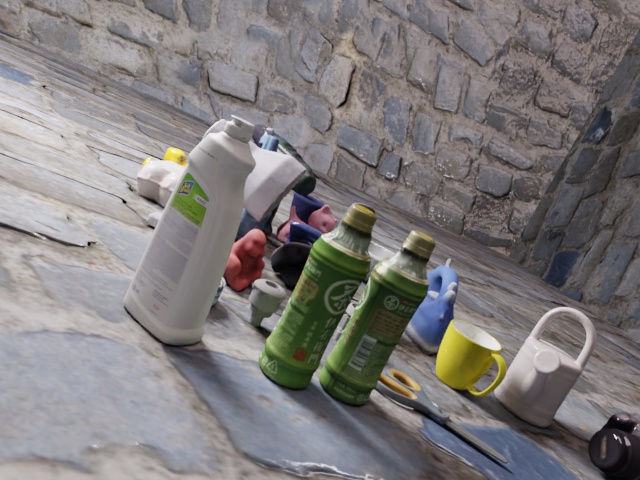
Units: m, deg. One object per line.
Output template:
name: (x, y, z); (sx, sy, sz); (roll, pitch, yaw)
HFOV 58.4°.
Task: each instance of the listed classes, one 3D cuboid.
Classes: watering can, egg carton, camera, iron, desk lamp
watering can: (0.380, 0.204, 0.944); (0.101, 0.194, 0.173); (28, 11, 5)
egg carton: (-0.299, -0.112, 1.154); (0.107, 0.069, 0.150); (27, 12, 4)
camera: (0.481, 0.321, 0.884); (0.137, 0.101, 0.143); (23, 12, -18)
iron: (0.233, 0.120, 1.120); (0.118, 0.141, 0.258); (27, 11, 1)
desk lamp: (-0.153, -0.081, 0.973); (0.203, 0.213, 0.118); (27, 11, 2)

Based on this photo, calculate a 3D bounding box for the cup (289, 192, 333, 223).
cup: (-0.030, -0.056, 1.433); (0.117, 0.095, 0.092); (31, 12, 23)

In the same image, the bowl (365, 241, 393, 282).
bowl: (0.125, 0.059, 1.317); (0.167, 0.075, 0.167); (25, 12, -5)

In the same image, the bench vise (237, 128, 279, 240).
bench vise: (-0.119, -0.110, 1.162); (0.122, 0.220, 0.206); (15, 16, -45)

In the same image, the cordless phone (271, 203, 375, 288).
cordless phone: (0.009, 0.004, 1.031); (0.148, 0.185, 0.094); (19, 14, -33)

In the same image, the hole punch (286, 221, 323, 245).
hole punch: (-0.021, 0.013, 1.158); (0.108, 0.091, 0.101); (29, 12, 10)

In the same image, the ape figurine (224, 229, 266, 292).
ape figurine: (-0.114, 0.026, 0.894); (0.078, 0.092, 0.076); (17, 15, -39)

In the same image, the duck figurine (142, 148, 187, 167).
duck figurine: (-0.331, -0.162, 1.257); (0.105, 0.086, 0.077); (24, 12, -11)

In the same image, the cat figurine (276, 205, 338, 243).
cat figurine: (-0.021, -0.036, 1.305); (0.128, 0.118, 0.067); (22, 12, -20)

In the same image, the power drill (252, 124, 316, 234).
power drill: (-0.117, -0.131, 1.285); (0.228, 0.208, 0.076); (34, 14, 34)
